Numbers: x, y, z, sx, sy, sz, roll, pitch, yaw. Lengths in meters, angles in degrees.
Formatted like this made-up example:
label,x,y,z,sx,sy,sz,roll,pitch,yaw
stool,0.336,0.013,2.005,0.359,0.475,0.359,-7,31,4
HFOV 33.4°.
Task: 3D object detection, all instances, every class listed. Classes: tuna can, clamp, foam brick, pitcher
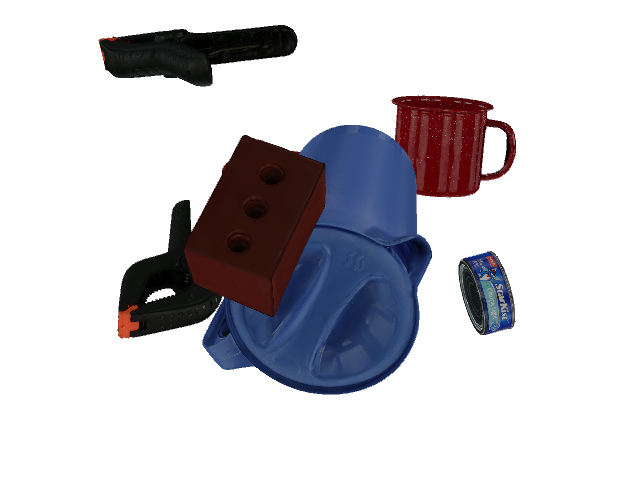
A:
label,x,y,z,sx,sy,sz,roll,pitch,yaw
tuna can,0.175,0.056,1.131,0.033,0.086,0.086,-14,1,-6
clamp,-0.106,-0.153,0.865,0.172,0.039,0.120,15,24,42
clamp,-0.129,0.028,1.017,0.165,0.036,0.209,26,37,28
foam brick,-0.035,-0.008,0.596,0.053,0.078,0.051,20,-22,9
pitcher,0.005,0.004,0.822,0.149,0.145,0.242,12,26,3

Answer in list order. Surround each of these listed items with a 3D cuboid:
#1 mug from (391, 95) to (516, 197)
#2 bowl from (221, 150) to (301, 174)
label,x,y,z,sx,sy,sz,roll,pitch,yaw
mug,0.121,-0.086,0.983,0.117,0.081,0.093,6,15,13
bowl,-0.042,-0.056,1.305,0.162,0.055,0.162,5,26,-3
